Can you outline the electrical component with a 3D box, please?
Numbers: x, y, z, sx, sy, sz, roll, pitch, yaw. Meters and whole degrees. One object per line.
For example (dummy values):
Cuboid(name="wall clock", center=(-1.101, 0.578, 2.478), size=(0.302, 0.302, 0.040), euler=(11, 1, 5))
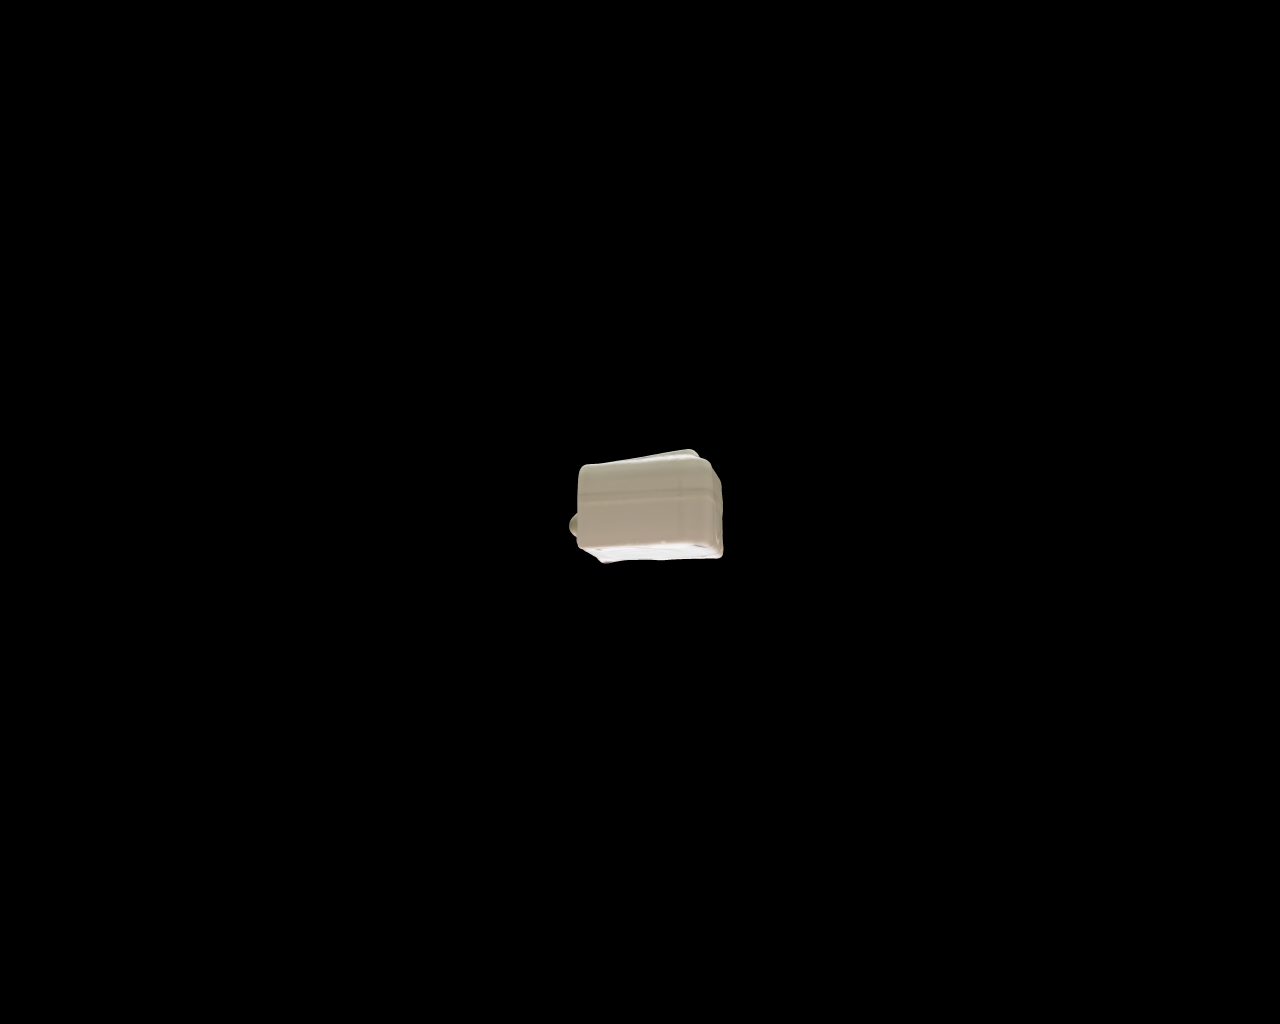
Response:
Cuboid(name="electrical component", center=(0.001, -0.003, 0.650), size=(0.096, 0.061, 0.061), euler=(-2, -11, 12))
